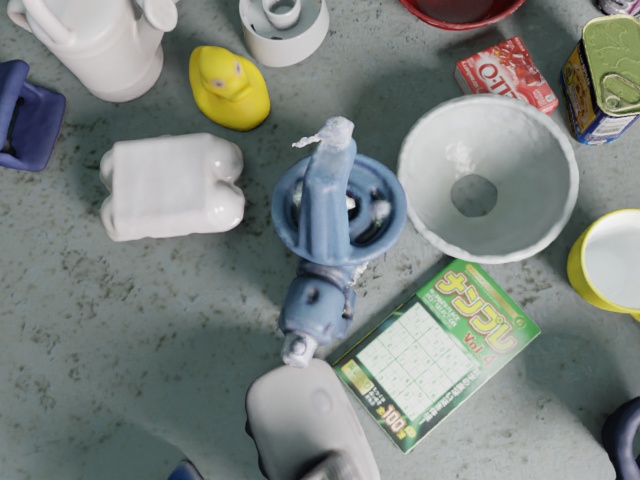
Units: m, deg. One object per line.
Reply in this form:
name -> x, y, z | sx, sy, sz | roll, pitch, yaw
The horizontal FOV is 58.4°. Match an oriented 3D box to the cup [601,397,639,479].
cup -> 0.272, 0.184, 0.485 | 0.118, 0.095, 0.091 | -43, 77, -5

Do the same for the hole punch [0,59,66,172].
hole punch -> -0.347, -0.133, 0.613 | 0.101, 0.091, 0.109 | 9, 78, 7

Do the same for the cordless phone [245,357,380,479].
cordless phone -> -0.013, 0.172, 0.466 | 0.094, 0.185, 0.147 | -27, 76, -1

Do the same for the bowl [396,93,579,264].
bowl -> 0.156, -0.052, 0.559 | 0.167, 0.075, 0.167 | -1, 77, 5

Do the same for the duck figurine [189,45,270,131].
duck figurine -> -0.103, -0.173, 0.603 | 0.077, 0.086, 0.104 | -41, 77, -5

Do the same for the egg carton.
egg carton -> -0.151, -0.054, 0.589 | 0.150, 0.069, 0.107 | -6, 77, 4

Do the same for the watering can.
watering can -> -0.230, -0.228, 0.571 | 0.173, 0.194, 0.101 | -15, 76, 2

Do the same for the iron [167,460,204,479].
iron -> -0.132, 0.325, 0.464 | 0.118, 0.141, 0.258 | -5, 77, 4

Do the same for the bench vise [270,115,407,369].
bench vise -> 0.016, 0.001, 0.484 | 0.121, 0.220, 0.207 | -3, 77, 5
